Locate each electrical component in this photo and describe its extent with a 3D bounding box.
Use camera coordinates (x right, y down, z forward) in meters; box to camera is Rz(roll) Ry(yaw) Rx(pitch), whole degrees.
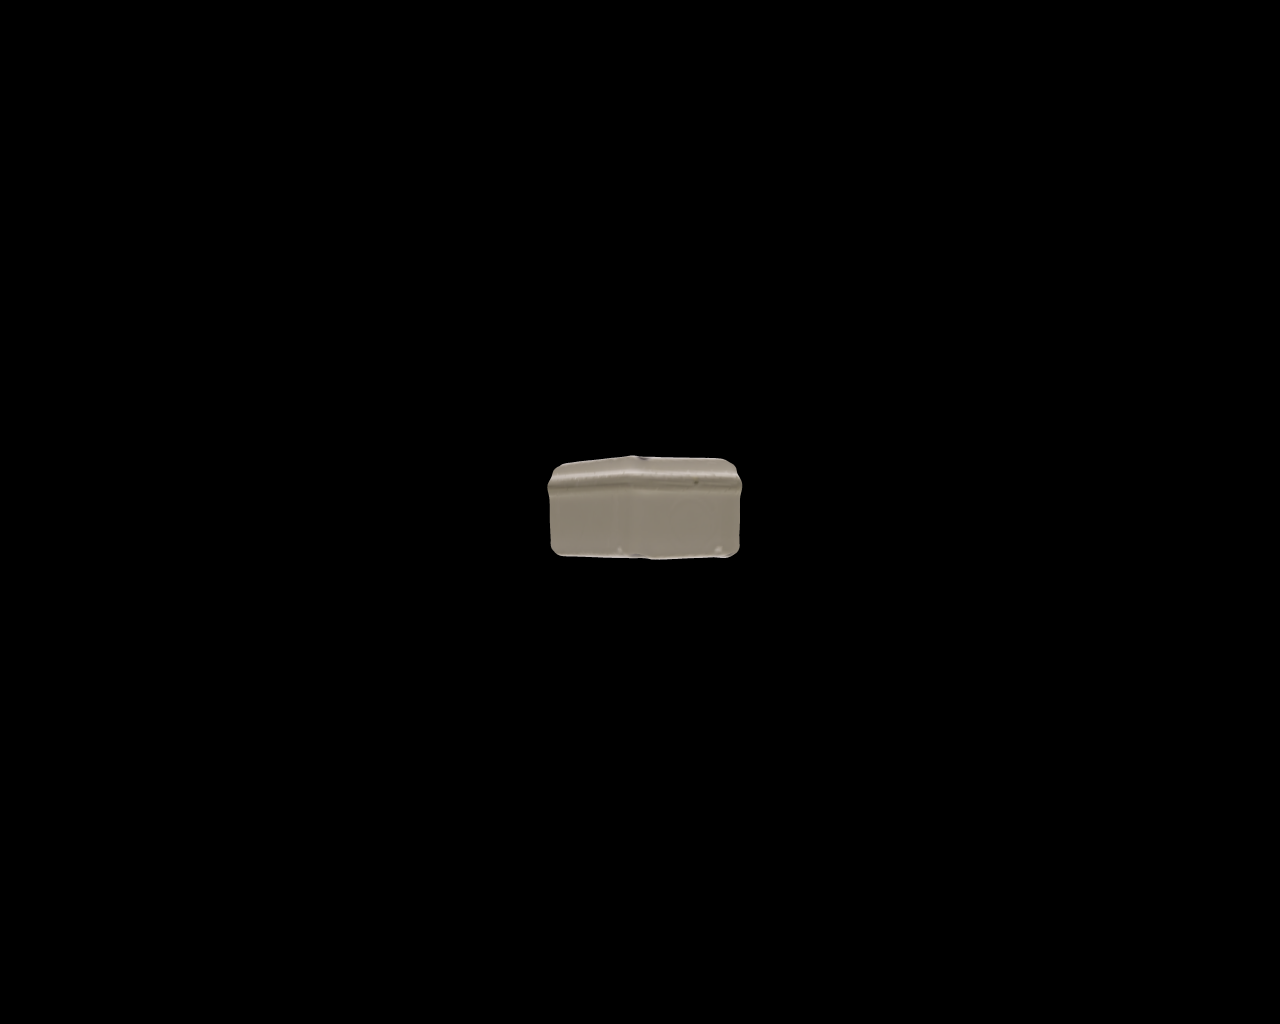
[{"bbox_3d":[0.001,-0.003,0.650,0.078,0.057,0.113,0,0,-32],"label":"electrical component"}]
